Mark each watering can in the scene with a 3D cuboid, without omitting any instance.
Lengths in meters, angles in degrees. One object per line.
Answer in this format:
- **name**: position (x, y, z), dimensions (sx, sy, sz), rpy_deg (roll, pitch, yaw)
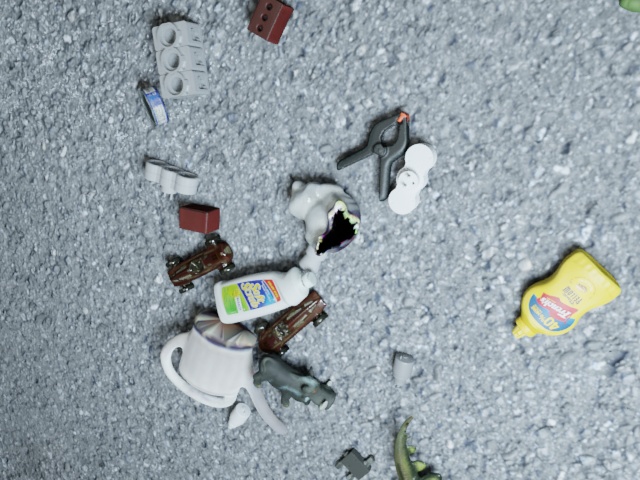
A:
- **watering can**: position (-0.207, 0.301, 1.198), dimensions (0.348, 0.105, 0.221), rpy_deg (23, 107, 7)

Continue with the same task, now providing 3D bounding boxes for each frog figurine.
- **frog figurine**: position (0.003, -0.053, 1.044), dimensions (0.162, 0.123, 0.135), rpy_deg (42, 131, 49)
